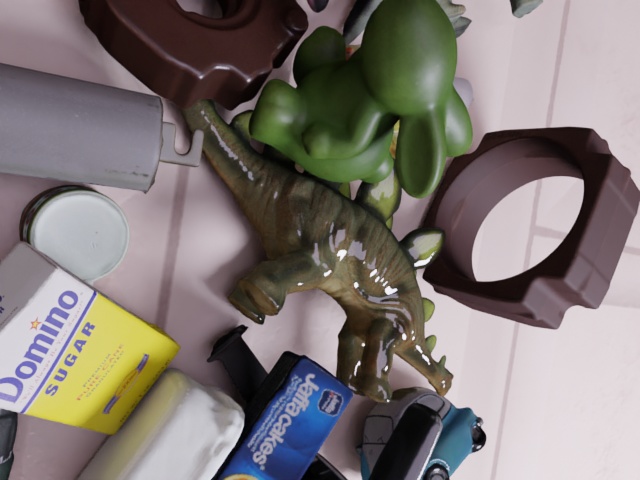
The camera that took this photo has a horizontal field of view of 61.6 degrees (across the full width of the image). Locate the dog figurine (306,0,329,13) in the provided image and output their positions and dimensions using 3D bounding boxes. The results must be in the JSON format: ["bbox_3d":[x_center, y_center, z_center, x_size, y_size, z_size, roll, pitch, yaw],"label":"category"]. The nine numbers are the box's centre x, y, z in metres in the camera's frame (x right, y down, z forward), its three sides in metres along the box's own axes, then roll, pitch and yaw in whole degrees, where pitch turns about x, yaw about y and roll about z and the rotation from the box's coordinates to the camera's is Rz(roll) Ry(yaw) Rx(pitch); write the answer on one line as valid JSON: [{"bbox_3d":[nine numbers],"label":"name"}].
[{"bbox_3d":[-0.030,-0.281,0.405,0.108,0.192,0.219,-34,111,-40],"label":"dog figurine"}]

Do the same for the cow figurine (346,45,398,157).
[{"bbox_3d":[0.074,-0.139,0.553,0.098,0.068,0.167,-59,133,-31],"label":"cow figurine"}]

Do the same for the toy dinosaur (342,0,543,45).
[{"bbox_3d":[0.162,-0.332,0.578,0.405,0.131,0.192,-22,89,-20],"label":"toy dinosaur"}]

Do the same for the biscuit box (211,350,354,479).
[{"bbox_3d":[-0.055,0.191,0.447,0.059,0.063,0.202,37,75,-8],"label":"biscuit box"}]

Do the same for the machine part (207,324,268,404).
[{"bbox_3d":[-0.054,0.146,0.519,0.039,0.084,0.138,-31,104,11],"label":"machine part"}]

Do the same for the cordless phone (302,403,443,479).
[{"bbox_3d":[0.038,0.233,0.534,0.088,0.147,0.184,37,77,-20],"label":"cordless phone"}]

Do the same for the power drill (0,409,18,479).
[{"bbox_3d":[-0.323,0.169,0.355,0.207,0.086,0.232,8,93,-39],"label":"power drill"}]

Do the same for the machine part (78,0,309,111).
[{"bbox_3d":[-0.097,-0.195,0.433,0.179,0.056,0.179,7,73,-26],"label":"machine part"}]

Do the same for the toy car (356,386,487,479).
[{"bbox_3d":[0.106,0.219,0.604,0.162,0.109,0.103,-28,91,-35],"label":"toy car"}]

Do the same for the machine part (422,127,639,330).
[{"bbox_3d":[0.218,-0.016,0.586,0.087,0.202,0.201,32,78,-32],"label":"machine part"}]

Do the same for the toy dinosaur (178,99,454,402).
[{"bbox_3d":[-0.001,-0.002,0.518,0.471,0.105,0.198,45,64,-21],"label":"toy dinosaur"}]

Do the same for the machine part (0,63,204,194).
[{"bbox_3d":[-0.206,-0.083,0.388,0.243,0.079,0.079,7,91,-28],"label":"machine part"}]

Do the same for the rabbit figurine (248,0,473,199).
[{"bbox_3d":[0.042,-0.105,0.413,0.159,0.170,0.121,48,60,-7],"label":"rabbit figurine"}]
